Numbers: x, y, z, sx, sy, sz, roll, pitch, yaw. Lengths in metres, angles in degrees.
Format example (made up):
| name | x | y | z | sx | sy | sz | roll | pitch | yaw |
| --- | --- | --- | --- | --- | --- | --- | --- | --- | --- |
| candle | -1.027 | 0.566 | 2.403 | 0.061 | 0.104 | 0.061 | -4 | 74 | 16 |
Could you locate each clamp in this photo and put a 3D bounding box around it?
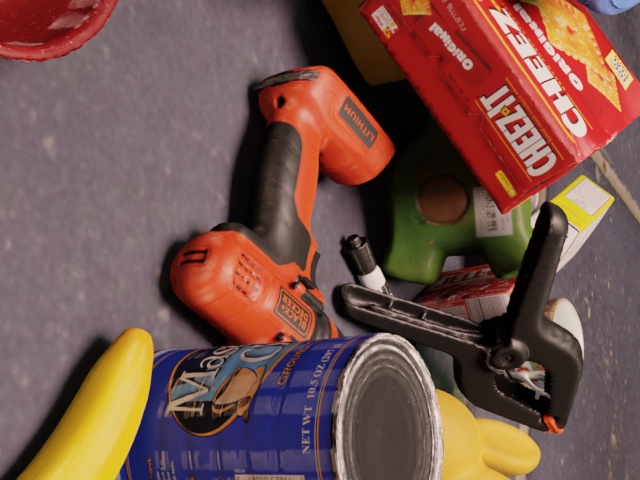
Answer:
| name | x | y | z | sx | sy | sz | roll | pitch | yaw |
| --- | --- | --- | --- | --- | --- | --- | --- | --- | --- |
| clamp | 0.136 | 0.066 | 0.757 | 0.209 | 0.165 | 0.036 | 46 | 29 | -31 |

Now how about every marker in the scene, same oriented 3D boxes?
| name | x | y | z | sx | sy | sz | roll | pitch | yaw |
| --- | --- | --- | --- | --- | --- | --- | --- | --- | --- |
| marker | 0.046 | 0.047 | 0.775 | 0.121 | 0.020 | 0.020 | 64 | 37 | -26 |

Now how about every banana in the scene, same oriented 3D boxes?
| name | x | y | z | sx | sy | sz | roll | pitch | yaw |
| --- | --- | --- | --- | --- | --- | --- | --- | --- | --- |
| banana | -0.126 | 0.110 | 0.469 | 0.197 | 0.037 | 0.070 | -41 | 137 | -56 |

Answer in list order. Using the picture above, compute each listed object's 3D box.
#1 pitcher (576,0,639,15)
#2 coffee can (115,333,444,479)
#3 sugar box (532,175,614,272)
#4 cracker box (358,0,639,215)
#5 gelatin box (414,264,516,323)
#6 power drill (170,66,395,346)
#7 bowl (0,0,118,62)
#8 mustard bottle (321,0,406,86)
| name | x | y | z | sx | sy | sz | roll | pitch | yaw |
| --- | --- | --- | --- | --- | --- | --- | --- | --- | --- |
| pitcher | 0.126 | -0.258 | 0.690 | 0.148 | 0.243 | 0.145 | -17 | 142 | -46 |
| coffee can | -0.023 | 0.103 | 0.545 | 0.102 | 0.141 | 0.103 | 17 | 69 | -54 |
| sugar box | 0.198 | 0.007 | 0.952 | 0.048 | 0.093 | 0.175 | 40 | 32 | 16 |
| cracker box | 0.139 | -0.125 | 0.745 | 0.164 | 0.072 | 0.213 | 55 | 32 | 3 |
| gelatin box | 0.122 | 0.043 | 0.828 | 0.073 | 0.089 | 0.030 | -37 | 111 | -54 |
| power drill | -0.004 | 0.001 | 0.671 | 0.184 | 0.057 | 0.187 | 46 | 47 | -43 |
| bowl | -0.159 | -0.153 | 0.467 | 0.161 | 0.055 | 0.162 | 17 | 69 | -55 |
| mustard bottle | 0.018 | -0.207 | 0.749 | 0.191 | 0.058 | 0.096 | 54 | 44 | -37 |
